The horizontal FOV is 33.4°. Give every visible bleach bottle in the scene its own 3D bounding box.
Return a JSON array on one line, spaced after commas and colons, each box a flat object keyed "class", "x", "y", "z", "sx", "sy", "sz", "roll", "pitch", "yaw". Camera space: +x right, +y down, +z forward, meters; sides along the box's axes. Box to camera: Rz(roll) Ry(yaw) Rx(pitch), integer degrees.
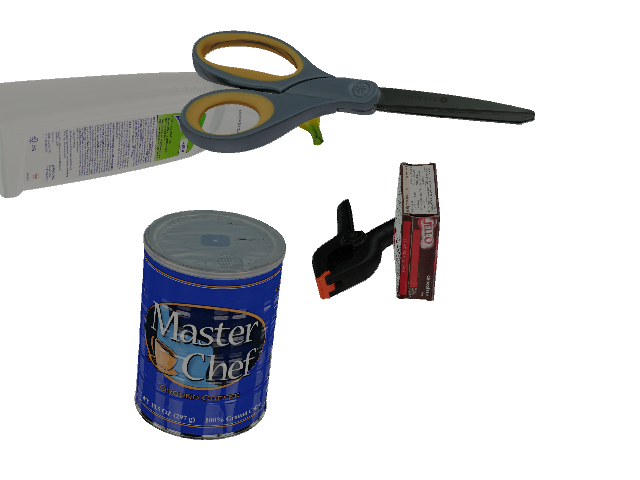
[{"class": "bleach bottle", "x": -0.155, "y": -0.100, "z": 0.927, "sx": 0.250, "sy": 0.068, "sz": 0.103, "roll": -8, "pitch": -32, "yaw": -19}]

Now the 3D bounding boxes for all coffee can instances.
[{"class": "coffee can", "x": -0.084, "y": 0.061, "z": 0.796, "sx": 0.102, "sy": 0.140, "sz": 0.103, "roll": 6, "pitch": 25, "yaw": -3}]

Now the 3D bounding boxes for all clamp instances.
[{"class": "clamp", "x": 0.052, "y": 0.005, "z": 1.219, "sx": 0.120, "sy": 0.039, "sz": 0.171, "roll": -5, "pitch": 35, "yaw": 29}]

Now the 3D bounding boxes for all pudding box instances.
[{"class": "pudding box", "x": 0.090, "y": -0.010, "z": 0.996, "sx": 0.039, "sy": 0.090, "sz": 0.113, "roll": 2, "pitch": 29, "yaw": 0}]

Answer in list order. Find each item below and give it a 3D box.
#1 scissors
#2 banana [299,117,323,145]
[{"class": "scissors", "x": 0.008, "y": -0.069, "z": 0.597, "sx": 0.202, "sy": 0.096, "sz": 0.016, "roll": 21, "pitch": -31, "yaw": 19}, {"class": "banana", "x": -0.081, "y": -0.151, "z": 1.188, "sx": 0.198, "sy": 0.037, "sz": 0.069, "roll": 9, "pitch": 44, "yaw": 19}]
